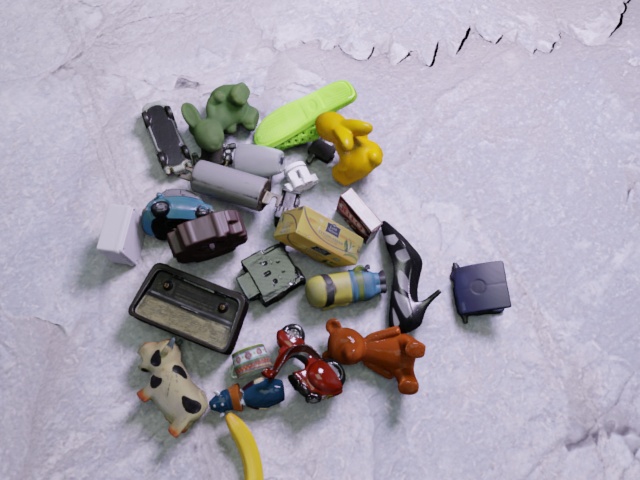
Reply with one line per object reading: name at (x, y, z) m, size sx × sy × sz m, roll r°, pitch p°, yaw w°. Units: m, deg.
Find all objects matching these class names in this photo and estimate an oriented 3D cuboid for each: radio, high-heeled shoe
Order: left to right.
radio at (-0.275, 0.147, 1.154) m, size 0.230 × 0.073 × 0.131 m, roll 21°, pitch 73°, yaw 4°
high-heeled shoe at (0.167, 0.085, 1.213) m, size 0.145 × 0.086 × 0.249 m, roll -40°, pitch 59°, yaw 15°

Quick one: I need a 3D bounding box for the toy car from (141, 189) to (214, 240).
toy car at (-0.318, -0.067, 1.209) m, size 0.162 × 0.109 × 0.103 m, roll -3°, pitch 55°, yaw -13°

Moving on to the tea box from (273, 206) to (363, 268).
tea box at (-0.002, -0.004, 1.166) m, size 0.169 × 0.098 × 0.068 m, roll 29°, pitch 69°, yaw -27°

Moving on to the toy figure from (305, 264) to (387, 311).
toy figure at (0.057, 0.101, 1.177) m, size 0.180 × 0.089 × 0.082 m, roll -7°, pitch 68°, yaw -2°

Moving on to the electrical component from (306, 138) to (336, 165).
electrical component at (0.007, -0.216, 1.312) m, size 0.063 × 0.021 × 0.094 m, roll 30°, pitch 73°, yaw 7°

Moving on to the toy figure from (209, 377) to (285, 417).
toy figure at (-0.151, 0.325, 1.113) m, size 0.155 × 0.057 × 0.064 m, roll -10°, pitch 67°, yaw -1°

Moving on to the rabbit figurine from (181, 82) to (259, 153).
rabbit figurine at (-0.248, -0.283, 1.260) m, size 0.159 × 0.121 × 0.170 m, roll 15°, pitch 59°, yaw 17°

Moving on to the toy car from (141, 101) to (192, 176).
toy car at (-0.368, -0.243, 1.286) m, size 0.073 × 0.056 × 0.202 m, roll -21°, pitch 76°, yaw -16°

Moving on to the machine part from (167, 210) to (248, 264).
machine part at (-0.239, -0.003, 1.157) m, size 0.179 × 0.179 × 0.056 m, roll -19°, pitch 77°, yaw -8°

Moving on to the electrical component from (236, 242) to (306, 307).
electrical component at (-0.114, 0.080, 1.193) m, size 0.134 × 0.058 × 0.115 m, roll -30°, pitch 74°, yaw -12°

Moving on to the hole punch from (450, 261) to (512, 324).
hole punch at (0.358, 0.108, 1.193) m, size 0.116 × 0.092 × 0.142 m, roll -5°, pitch 76°, yaw -1°

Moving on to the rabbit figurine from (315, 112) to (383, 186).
rabbit figurine at (0.057, -0.221, 1.229) m, size 0.122 × 0.162 × 0.173 m, roll -43°, pitch 100°, yaw -7°

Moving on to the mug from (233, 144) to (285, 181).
mug at (-0.137, -0.169, 1.250) m, size 0.107 × 0.081 × 0.109 m, roll 2°, pitch 105°, yaw 18°

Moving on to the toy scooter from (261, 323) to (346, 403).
toy scooter at (-0.042, 0.267, 1.100) m, size 0.184 × 0.075 × 0.135 m, roll 44°, pitch 46°, yaw 12°

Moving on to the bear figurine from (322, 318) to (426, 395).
bear figurine at (0.105, 0.234, 1.118) m, size 0.196 × 0.132 × 0.120 m, roll 10°, pitch 100°, yaw -6°

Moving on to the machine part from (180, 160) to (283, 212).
machine part at (-0.200, -0.123, 1.210) m, size 0.243 × 0.079 × 0.079 m, roll 16°, pitch 72°, yaw 11°

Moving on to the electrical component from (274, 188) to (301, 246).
electrical component at (-0.079, -0.050, 1.228) m, size 0.048 × 0.074 × 0.119 m, roll 15°, pitch 75°, yaw 1°

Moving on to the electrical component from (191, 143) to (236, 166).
electrical component at (-0.253, -0.201, 1.282) m, size 0.102 × 0.045 × 0.078 m, roll 1°, pitch 74°, yaw -3°

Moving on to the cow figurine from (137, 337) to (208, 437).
cow figurine at (-0.305, 0.287, 1.103) m, size 0.127 × 0.085 × 0.195 m, roll -43°, pitch 76°, yaw -8°
